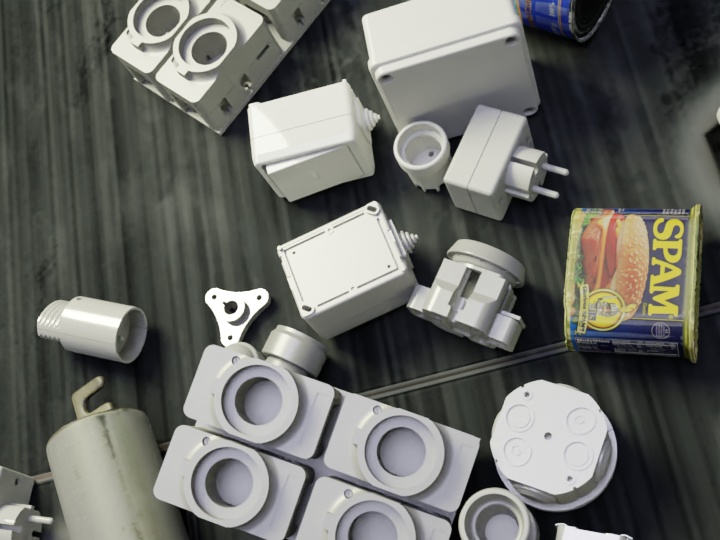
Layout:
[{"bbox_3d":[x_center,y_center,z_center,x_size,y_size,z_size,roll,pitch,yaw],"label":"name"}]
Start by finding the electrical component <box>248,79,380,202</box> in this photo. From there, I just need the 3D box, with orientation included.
[{"bbox_3d":[-0.030,-0.097,0.820,0.096,0.061,0.061,-13,66,11],"label":"electrical component"}]

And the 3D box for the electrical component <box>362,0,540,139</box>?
[{"bbox_3d":[0.068,-0.150,0.787,0.109,0.108,0.056,-15,63,10],"label":"electrical component"}]

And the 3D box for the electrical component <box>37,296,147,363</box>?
[{"bbox_3d":[-0.210,0.043,0.828,0.081,0.043,0.043,9,72,20],"label":"electrical component"}]

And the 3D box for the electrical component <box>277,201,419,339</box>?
[{"bbox_3d":[0.000,0.000,0.772,0.096,0.061,0.061,-25,64,6],"label":"electrical component"}]

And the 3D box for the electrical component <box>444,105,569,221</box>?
[{"bbox_3d":[0.111,-0.072,0.776,0.077,0.047,0.065,20,75,23],"label":"electrical component"}]

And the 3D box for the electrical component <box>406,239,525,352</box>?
[{"bbox_3d":[0.080,0.015,0.745,0.078,0.058,0.057,20,79,23],"label":"electrical component"}]

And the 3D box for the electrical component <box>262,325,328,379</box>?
[{"bbox_3d":[-0.053,0.073,0.768,0.045,0.045,0.055,20,76,23],"label":"electrical component"}]

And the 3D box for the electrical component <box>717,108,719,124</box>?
[{"bbox_3d":[0.313,-0.128,0.736,0.138,0.052,0.073,-19,64,9],"label":"electrical component"}]

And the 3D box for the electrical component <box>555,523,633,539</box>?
[{"bbox_3d":[0.140,0.192,0.663,0.081,0.042,0.063,7,69,18],"label":"electrical component"}]

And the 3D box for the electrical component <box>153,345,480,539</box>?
[{"bbox_3d":[-0.027,0.128,0.698,0.186,0.060,0.105,18,82,8],"label":"electrical component"}]

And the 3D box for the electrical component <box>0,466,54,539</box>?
[{"bbox_3d":[-0.258,0.188,0.781,0.076,0.047,0.083,2,70,18],"label":"electrical component"}]

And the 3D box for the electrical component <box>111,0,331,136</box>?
[{"bbox_3d":[-0.106,-0.220,0.894,0.105,0.060,0.186,34,81,25],"label":"electrical component"}]

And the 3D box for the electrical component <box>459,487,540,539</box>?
[{"bbox_3d":[0.089,0.165,0.682,0.045,0.055,0.045,-6,67,14],"label":"electrical component"}]

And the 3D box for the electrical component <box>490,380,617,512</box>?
[{"bbox_3d":[0.124,0.113,0.695,0.080,0.051,0.080,-6,67,14],"label":"electrical component"}]

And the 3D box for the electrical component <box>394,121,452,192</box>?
[{"bbox_3d":[0.050,-0.083,0.799,0.040,0.046,0.040,-6,67,14],"label":"electrical component"}]
